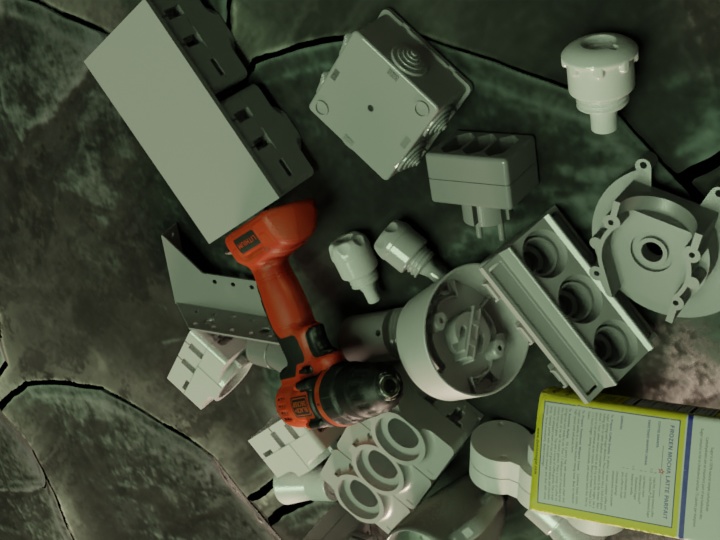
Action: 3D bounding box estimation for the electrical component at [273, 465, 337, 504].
[{"bbox_3d":[-0.049,0.213,1.075,0.065,0.044,0.044,-7,113,36],"label":"electrical component"}]

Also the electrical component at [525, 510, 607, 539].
[{"bbox_3d":[0.171,0.212,0.903,0.065,0.044,0.044,41,135,16],"label":"electrical component"}]

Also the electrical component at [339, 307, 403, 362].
[{"bbox_3d":[0.026,0.055,0.910,0.081,0.043,0.043,-12,110,42],"label":"electrical component"}]

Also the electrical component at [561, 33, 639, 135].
[{"bbox_3d":[0.156,-0.119,0.695,0.048,0.048,0.062,12,131,32],"label":"electrical component"}]

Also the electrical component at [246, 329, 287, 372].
[{"bbox_3d":[-0.075,0.077,1.006,0.065,0.044,0.044,12,124,38],"label":"electrical component"}]

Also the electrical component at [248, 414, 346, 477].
[{"bbox_3d":[-0.056,0.160,1.038,0.055,0.050,0.089,51,136,-1],"label":"electrical component"}]

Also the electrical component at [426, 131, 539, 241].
[{"bbox_3d":[0.091,-0.056,0.783,0.066,0.047,0.076,9,123,34],"label":"electrical component"}]

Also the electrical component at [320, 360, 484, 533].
[{"bbox_3d":[0.032,0.161,0.962,0.089,0.062,0.150,38,134,12],"label":"electrical component"}]

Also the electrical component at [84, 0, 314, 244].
[{"bbox_3d":[-0.132,-0.130,0.900,0.105,0.060,0.186,-28,99,45],"label":"electrical component"}]

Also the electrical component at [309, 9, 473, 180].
[{"bbox_3d":[0.020,-0.127,0.792,0.100,0.048,0.099,44,135,6],"label":"electrical component"}]

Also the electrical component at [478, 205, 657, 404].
[{"bbox_3d":[0.146,0.026,0.782,0.121,0.079,0.063,52,157,-2],"label":"electrical component"}]

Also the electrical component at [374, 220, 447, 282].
[{"bbox_3d":[0.043,-0.011,0.861,0.061,0.035,0.035,39,135,7],"label":"electrical component"}]

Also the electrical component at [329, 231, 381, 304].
[{"bbox_3d":[0.000,0.000,0.901,0.035,0.035,0.061,-9,115,41],"label":"electrical component"}]

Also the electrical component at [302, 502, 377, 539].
[{"bbox_3d":[-0.007,0.277,1.066,0.077,0.066,0.047,11,123,32],"label":"electrical component"}]

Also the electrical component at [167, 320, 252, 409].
[{"bbox_3d":[-0.144,0.090,1.061,0.056,0.050,0.089,41,135,9],"label":"electrical component"}]

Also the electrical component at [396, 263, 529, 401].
[{"bbox_3d":[0.079,0.051,0.831,0.099,0.099,0.064,55,142,-5],"label":"electrical component"}]

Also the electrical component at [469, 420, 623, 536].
[{"bbox_3d":[0.154,0.154,0.869,0.138,0.052,0.073,19,128,28],"label":"electrical component"}]
